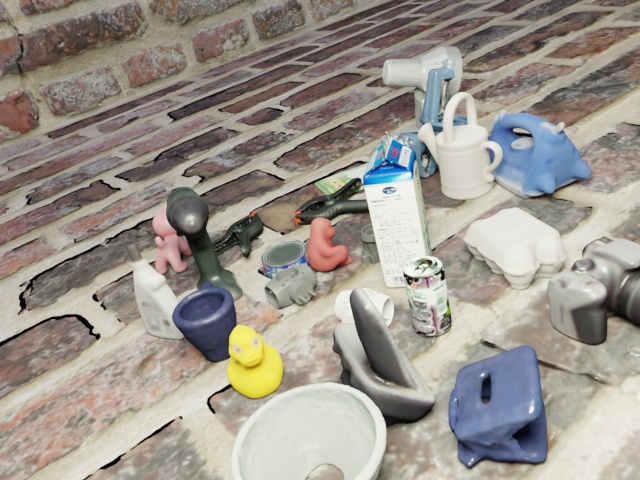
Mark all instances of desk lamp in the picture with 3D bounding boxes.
[{"bbox_3d":[0.235,-0.334,1.347,0.203,0.214,0.117,-16,29,-2],"label":"desk lamp"}]

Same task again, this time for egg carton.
[{"bbox_3d":[0.296,0.009,0.872,0.107,0.069,0.150,-22,30,-12],"label":"egg carton"}]

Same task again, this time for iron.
[{"bbox_3d":[0.384,-0.181,1.088,0.119,0.142,0.257,-22,30,-12],"label":"iron"}]

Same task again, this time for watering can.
[{"bbox_3d":[0.264,-0.184,1.095,0.172,0.194,0.101,2,34,28],"label":"watering can"}]

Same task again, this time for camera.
[{"bbox_3d":[0.379,0.064,0.707,0.143,0.101,0.136,-26,31,-19],"label":"camera"}]

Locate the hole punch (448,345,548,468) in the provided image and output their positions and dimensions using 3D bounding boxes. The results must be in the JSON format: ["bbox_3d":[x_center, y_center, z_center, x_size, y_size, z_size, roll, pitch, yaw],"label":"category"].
[{"bbox_3d":[0.188,0.175,0.614,0.101,0.091,0.109,-5,31,18],"label":"hole punch"}]

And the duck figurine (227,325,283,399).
[{"bbox_3d":[-0.098,0.155,0.787,0.077,0.086,0.104,-22,30,-12],"label":"duck figurine"}]

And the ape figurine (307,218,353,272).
[{"bbox_3d":[0.009,0.004,0.993,0.076,0.092,0.077,-17,29,-3],"label":"ape figurine"}]

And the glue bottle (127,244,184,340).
[{"bbox_3d":[-0.264,0.080,0.904,0.077,0.173,0.037,3,34,30],"label":"glue bottle"}]

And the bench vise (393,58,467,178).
[{"bbox_3d":[0.241,-0.251,1.194,0.208,0.220,0.121,-34,34,-30],"label":"bench vise"}]

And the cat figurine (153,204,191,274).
[{"bbox_3d":[-0.300,-0.011,1.136,0.067,0.118,0.127,-11,30,8],"label":"cat figurine"}]

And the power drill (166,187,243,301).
[{"bbox_3d":[-0.200,0.008,0.963,0.076,0.209,0.229,-22,30,-12],"label":"power drill"}]

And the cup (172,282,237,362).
[{"bbox_3d":[-0.162,0.125,0.859,0.091,0.095,0.117,-15,29,0],"label":"cup"}]

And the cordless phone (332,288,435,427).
[{"bbox_3d":[0.062,0.116,0.678,0.094,0.185,0.147,-22,30,-12],"label":"cordless phone"}]

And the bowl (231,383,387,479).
[{"bbox_3d":[-0.006,0.238,0.612,0.167,0.075,0.167,-11,29,7],"label":"bowl"}]
